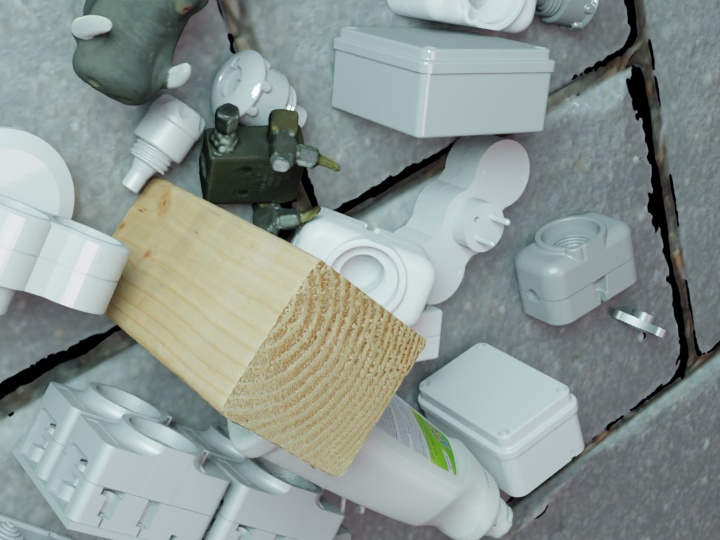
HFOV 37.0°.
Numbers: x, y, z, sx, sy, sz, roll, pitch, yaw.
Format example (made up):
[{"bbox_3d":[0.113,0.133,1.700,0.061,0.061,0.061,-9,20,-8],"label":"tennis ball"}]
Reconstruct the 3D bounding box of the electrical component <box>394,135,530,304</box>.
[{"bbox_3d":[0.080,-0.035,0.786,0.052,0.074,0.138,40,82,-37],"label":"electrical component"}]

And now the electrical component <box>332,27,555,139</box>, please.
[{"bbox_3d":[0.053,-0.126,0.715,0.109,0.109,0.056,-7,112,-32],"label":"electrical component"}]

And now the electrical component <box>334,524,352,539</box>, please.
[{"bbox_3d":[-0.049,0.230,0.795,0.062,0.061,0.096,0,105,-34],"label":"electrical component"}]

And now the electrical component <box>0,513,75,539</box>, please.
[{"bbox_3d":[-0.228,0.205,0.672,0.100,0.048,0.099,33,86,-37],"label":"electrical component"}]

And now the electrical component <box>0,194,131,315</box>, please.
[{"bbox_3d":[-0.194,-0.001,0.556,0.138,0.052,0.073,22,93,-38],"label":"electrical component"}]

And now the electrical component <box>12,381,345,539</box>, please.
[{"bbox_3d":[-0.111,0.135,0.692,0.186,0.105,0.060,27,90,-37],"label":"electrical component"}]

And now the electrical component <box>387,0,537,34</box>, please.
[{"bbox_3d":[0.074,-0.195,0.737,0.095,0.059,0.053,0,105,-34],"label":"electrical component"}]

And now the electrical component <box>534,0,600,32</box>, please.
[{"bbox_3d":[0.142,-0.203,0.791,0.062,0.048,0.048,3,104,-28],"label":"electrical component"}]

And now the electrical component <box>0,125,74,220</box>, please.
[{"bbox_3d":[-0.206,-0.043,0.602,0.080,0.051,0.080,-12,112,-31],"label":"electrical component"}]

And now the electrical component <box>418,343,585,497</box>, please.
[{"bbox_3d":[0.107,0.112,0.829,0.078,0.113,0.057,-32,122,-22],"label":"electrical component"}]

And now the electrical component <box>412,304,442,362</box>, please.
[{"bbox_3d":[0.011,0.063,0.788,0.083,0.047,0.075,-6,109,-33],"label":"electrical component"}]

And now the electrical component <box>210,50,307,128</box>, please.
[{"bbox_3d":[-0.061,-0.107,0.685,0.062,0.048,0.048,25,91,-45],"label":"electrical component"}]

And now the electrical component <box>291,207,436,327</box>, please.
[{"bbox_3d":[0.000,0.000,0.727,0.095,0.059,0.053,20,102,-10],"label":"electrical component"}]

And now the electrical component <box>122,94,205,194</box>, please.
[{"bbox_3d":[-0.124,-0.075,0.657,0.035,0.035,0.061,36,87,-37],"label":"electrical component"}]

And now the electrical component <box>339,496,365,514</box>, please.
[{"bbox_3d":[-0.001,0.143,0.804,0.077,0.044,0.079,10,87,-36],"label":"electrical component"}]

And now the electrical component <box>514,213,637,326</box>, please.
[{"bbox_3d":[0.175,-0.005,0.873,0.095,0.054,0.059,-28,120,-24],"label":"electrical component"}]
